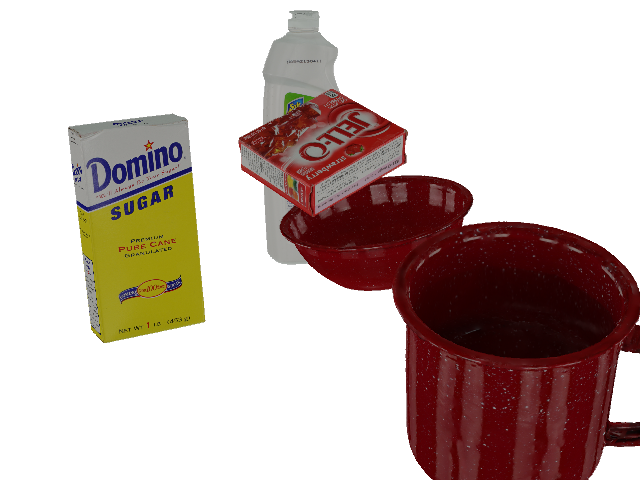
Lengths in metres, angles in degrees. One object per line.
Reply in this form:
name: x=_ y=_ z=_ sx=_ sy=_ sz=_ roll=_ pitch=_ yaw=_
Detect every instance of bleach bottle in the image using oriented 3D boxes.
bleach bottle: x=-0.008 y=-0.105 z=1.084 sx=0.102 sy=0.251 sz=0.068 roll=-5 pitch=16 yaw=-18

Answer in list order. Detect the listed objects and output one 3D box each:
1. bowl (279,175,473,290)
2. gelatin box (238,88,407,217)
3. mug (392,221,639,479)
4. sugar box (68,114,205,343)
bowl: x=0.050 y=-0.002 z=0.892 sx=0.162 sy=0.055 sz=0.162 roll=-10 pitch=21 yaw=4
gelatin box: x=0.002 y=-0.061 z=0.709 sx=0.089 sy=0.030 sz=0.073 roll=-32 pitch=49 yaw=-29
mug: x=0.087 y=0.052 z=0.424 sx=0.117 sy=0.081 sz=0.093 roll=7 pitch=35 yaw=14
sugar box: x=-0.150 y=-0.011 z=0.883 sx=0.093 sy=0.176 sz=0.048 roll=-11 pitch=19 yaw=-25
